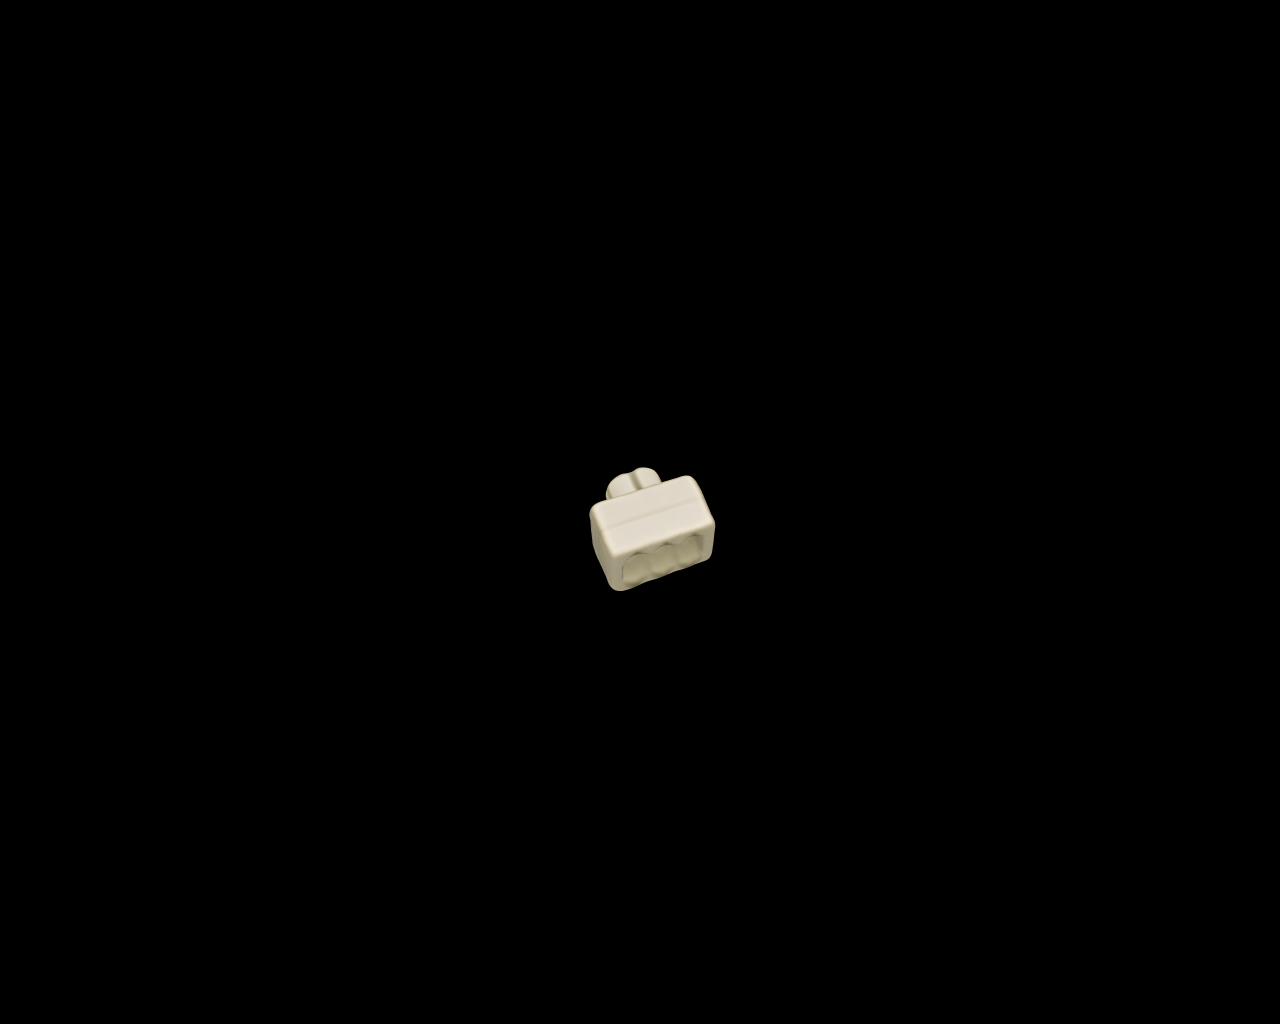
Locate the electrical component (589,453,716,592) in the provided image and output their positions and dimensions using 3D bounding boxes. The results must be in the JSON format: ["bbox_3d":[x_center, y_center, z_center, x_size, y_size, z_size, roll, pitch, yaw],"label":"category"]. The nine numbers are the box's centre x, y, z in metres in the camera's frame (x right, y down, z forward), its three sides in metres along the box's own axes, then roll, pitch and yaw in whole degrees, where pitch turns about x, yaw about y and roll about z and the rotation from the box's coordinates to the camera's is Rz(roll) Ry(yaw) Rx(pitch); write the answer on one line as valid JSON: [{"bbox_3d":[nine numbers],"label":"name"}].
[{"bbox_3d":[0.001,-0.003,0.650,0.066,0.077,0.047,-18,-28,-10],"label":"electrical component"}]
